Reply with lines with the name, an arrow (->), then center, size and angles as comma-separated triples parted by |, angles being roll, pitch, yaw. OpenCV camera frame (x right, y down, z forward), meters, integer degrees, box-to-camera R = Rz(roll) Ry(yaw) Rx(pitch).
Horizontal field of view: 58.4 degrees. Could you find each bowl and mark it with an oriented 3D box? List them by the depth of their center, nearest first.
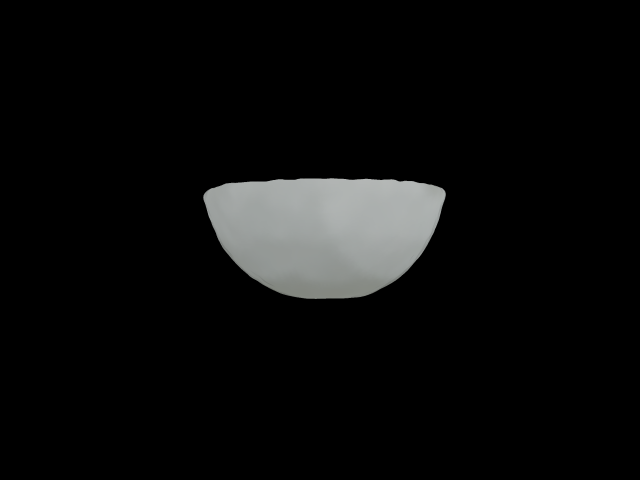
bowl -> 0.004, 0.001, 0.400 | 0.167, 0.075, 0.167 | 0, 0, 0
